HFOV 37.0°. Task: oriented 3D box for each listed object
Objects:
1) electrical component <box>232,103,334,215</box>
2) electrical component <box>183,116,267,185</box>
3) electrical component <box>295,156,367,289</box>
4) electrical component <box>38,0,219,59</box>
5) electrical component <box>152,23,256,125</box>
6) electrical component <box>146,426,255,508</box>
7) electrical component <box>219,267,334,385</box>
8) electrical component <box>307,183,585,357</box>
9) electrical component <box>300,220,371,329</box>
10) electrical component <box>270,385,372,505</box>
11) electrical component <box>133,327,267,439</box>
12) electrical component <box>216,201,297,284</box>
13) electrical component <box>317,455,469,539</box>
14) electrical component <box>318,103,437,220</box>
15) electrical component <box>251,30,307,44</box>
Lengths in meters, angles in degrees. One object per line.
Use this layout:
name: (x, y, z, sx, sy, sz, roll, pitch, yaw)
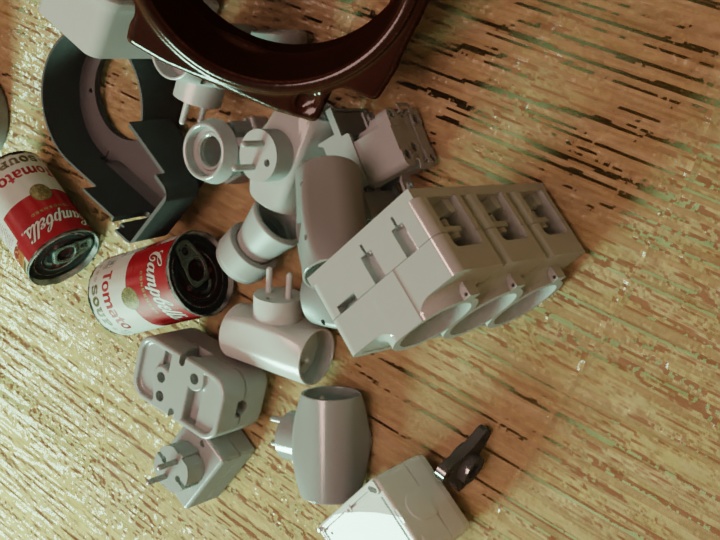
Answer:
electrical component: (-0.058, -0.081, 0.756, 0.044, 0.079, 0.077, 40, 120, 29)
electrical component: (-0.098, -0.089, 0.801, 0.066, 0.055, 0.048, -26, 80, 36)
electrical component: (-0.020, -0.020, 0.700, 0.079, 0.043, 0.077, 104, 163, -59)
electrical component: (-0.171, -0.202, 0.805, 0.078, 0.113, 0.057, 42, 122, 25)
electrical component: (-0.115, -0.144, 0.793, 0.044, 0.077, 0.079, 31, 114, 29)
electrical component: (-0.136, 0.152, 0.849, 0.047, 0.077, 0.065, 50, 122, 21)
electrical component: (-0.061, 0.037, 0.794, 0.077, 0.043, 0.079, 16, 111, 32)
electrical component: (0.057, 0.000, 0.638, 0.089, 0.150, 0.061, -41, 70, 33)
electrical component: (0.000, 0.000, 0.748, 0.077, 0.043, 0.079, 0, 97, 37)
electrical component: (-0.035, 0.124, 0.791, 0.079, 0.044, 0.077, 6, 100, 36)
electrical component: (-0.122, 0.086, 0.840, 0.095, 0.059, 0.053, 26, 111, 31)
electrical component: (-0.075, -0.021, 0.801, 0.055, 0.045, 0.045, -43, 71, 33)
electrical component: (0.022, 0.181, 0.750, 0.061, 0.061, 0.096, 55, 133, 16)
electrical component: (0.014, -0.078, 0.728, 0.064, 0.042, 0.081, -27, 81, 35)
electrical component: (-0.059, -0.149, 0.775, 0.040, 0.040, 0.046, 12, 109, 35)
